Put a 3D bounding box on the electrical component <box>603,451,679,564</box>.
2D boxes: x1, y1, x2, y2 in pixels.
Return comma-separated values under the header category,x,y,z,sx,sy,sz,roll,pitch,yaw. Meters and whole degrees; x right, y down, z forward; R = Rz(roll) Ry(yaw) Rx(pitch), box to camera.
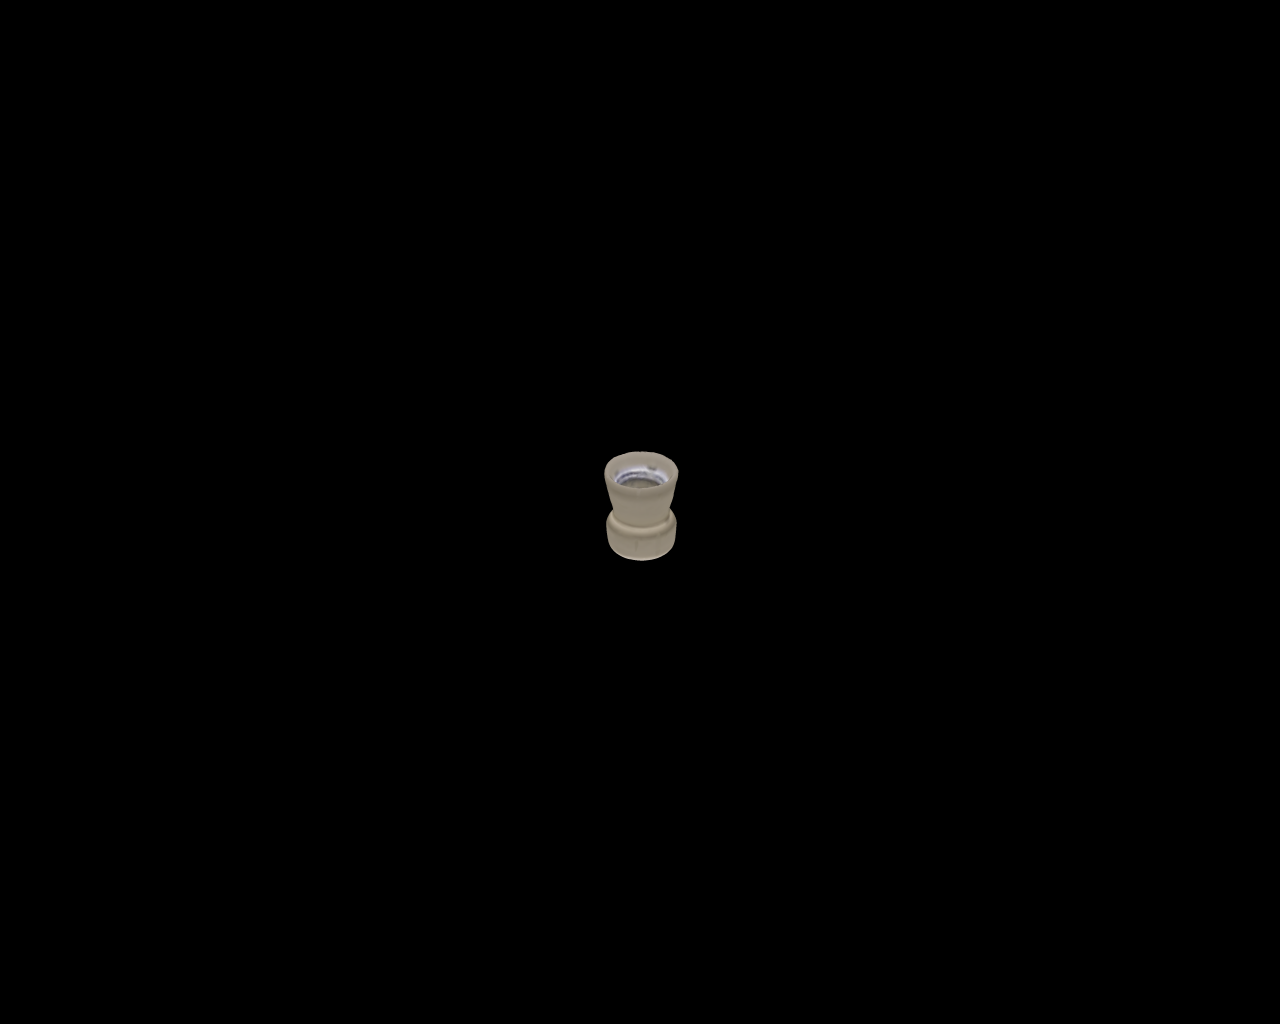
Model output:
category,x,y,z,sx,sy,sz,roll,pitch,yaw
electrical component,0.001,-0.003,0.650,0.045,0.055,0.045,0,33,0
